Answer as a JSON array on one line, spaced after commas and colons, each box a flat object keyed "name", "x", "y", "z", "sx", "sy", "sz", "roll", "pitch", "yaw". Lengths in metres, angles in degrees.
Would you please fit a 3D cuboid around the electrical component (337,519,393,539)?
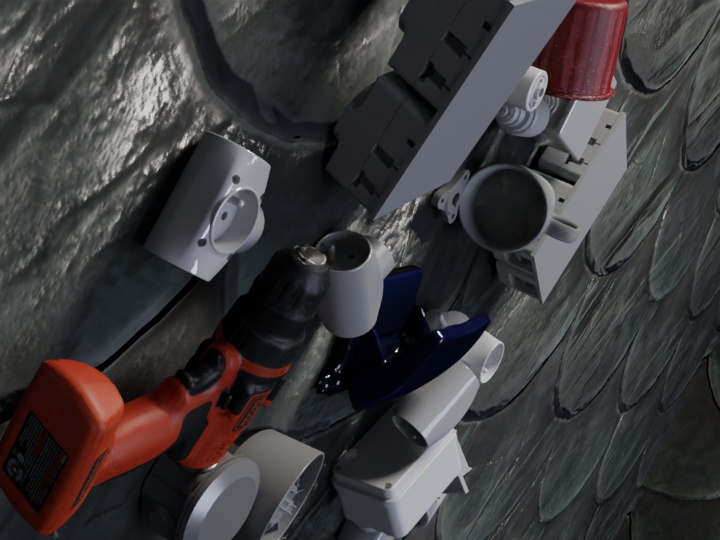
[{"name": "electrical component", "x": 0.011, "y": 0.245, "z": 1.077, "sx": 0.077, "sy": 0.043, "sz": 0.079, "roll": -55, "pitch": 153, "yaw": -16}]

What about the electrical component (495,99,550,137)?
[{"name": "electrical component", "x": 0.140, "y": -0.140, "z": 0.959, "sx": 0.078, "sy": 0.040, "sz": 0.040, "roll": -6, "pitch": 119, "yaw": -60}]

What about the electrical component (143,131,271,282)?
[{"name": "electrical component", "x": -0.082, "y": -0.032, "z": 0.640, "sx": 0.077, "sy": 0.044, "sz": 0.079, "roll": -62, "pitch": 154, "yaw": -3}]

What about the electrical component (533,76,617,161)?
[{"name": "electrical component", "x": 0.200, "y": -0.164, "z": 1.039, "sx": 0.099, "sy": 0.048, "sz": 0.100, "roll": -64, "pitch": 154, "yaw": 1}]

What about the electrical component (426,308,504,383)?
[{"name": "electrical component", "x": 0.090, "y": 0.063, "z": 1.015, "sx": 0.044, "sy": 0.077, "sz": 0.079, "roll": -55, "pitch": 153, "yaw": -16}]

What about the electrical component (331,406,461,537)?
[{"name": "electrical component", "x": 0.036, "y": 0.188, "z": 1.021, "sx": 0.113, "sy": 0.078, "sz": 0.057, "roll": -41, "pitch": 129, "yaw": -39}]

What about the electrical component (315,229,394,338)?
[{"name": "electrical component", "x": 0.000, "y": 0.000, "z": 0.826, "sx": 0.079, "sy": 0.043, "sz": 0.077, "roll": -47, "pitch": 150, "yaw": -31}]

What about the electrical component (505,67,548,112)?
[{"name": "electrical component", "x": 0.119, "y": -0.155, "z": 0.877, "sx": 0.044, "sy": 0.065, "sz": 0.044, "roll": -43, "pitch": 148, "yaw": -36}]

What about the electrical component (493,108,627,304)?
[{"name": "electrical component", "x": 0.206, "y": -0.074, "z": 1.122, "sx": 0.186, "sy": 0.060, "sz": 0.105, "roll": -55, "pitch": 153, "yaw": -16}]

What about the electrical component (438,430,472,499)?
[{"name": "electrical component", "x": 0.074, "y": 0.200, "z": 1.110, "sx": 0.064, "sy": 0.042, "sz": 0.081, "roll": -27, "pitch": 98, "yaw": -41}]

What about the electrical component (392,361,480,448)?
[{"name": "electrical component", "x": 0.057, "y": 0.115, "z": 1.000, "sx": 0.077, "sy": 0.079, "sz": 0.043, "roll": -46, "pitch": 136, "yaw": -20}]

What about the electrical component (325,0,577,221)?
[{"name": "electrical component", "x": 0.059, "y": -0.132, "z": 0.734, "sx": 0.105, "sy": 0.060, "sz": 0.186, "roll": -29, "pitch": 160, "yaw": -49}]

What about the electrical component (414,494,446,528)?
[{"name": "electrical component", "x": 0.061, "y": 0.241, "z": 1.156, "sx": 0.047, "sy": 0.055, "sz": 0.055, "roll": -43, "pitch": 148, "yaw": -43}]

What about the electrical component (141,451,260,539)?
[{"name": "electrical component", "x": -0.112, "y": 0.160, "z": 0.757, "sx": 0.080, "sy": 0.051, "sz": 0.080, "roll": -43, "pitch": 148, "yaw": -36}]

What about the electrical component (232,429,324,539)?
[{"name": "electrical component", "x": -0.070, "y": 0.175, "z": 0.835, "sx": 0.099, "sy": 0.064, "sz": 0.099, "roll": -43, "pitch": 148, "yaw": -36}]
